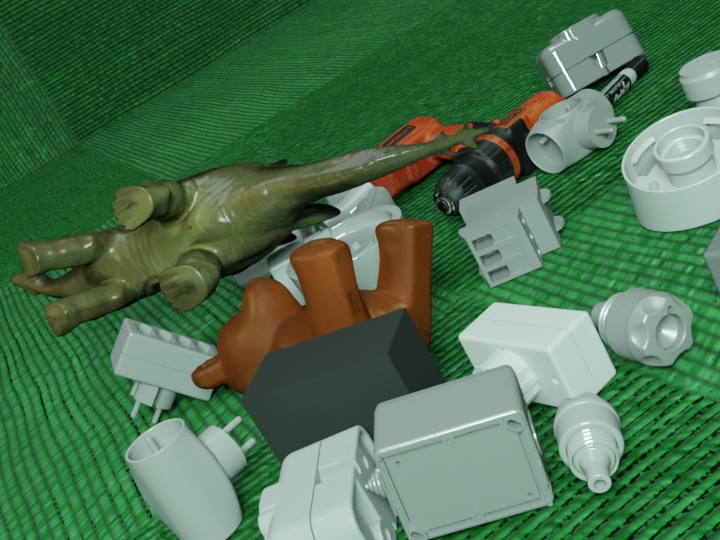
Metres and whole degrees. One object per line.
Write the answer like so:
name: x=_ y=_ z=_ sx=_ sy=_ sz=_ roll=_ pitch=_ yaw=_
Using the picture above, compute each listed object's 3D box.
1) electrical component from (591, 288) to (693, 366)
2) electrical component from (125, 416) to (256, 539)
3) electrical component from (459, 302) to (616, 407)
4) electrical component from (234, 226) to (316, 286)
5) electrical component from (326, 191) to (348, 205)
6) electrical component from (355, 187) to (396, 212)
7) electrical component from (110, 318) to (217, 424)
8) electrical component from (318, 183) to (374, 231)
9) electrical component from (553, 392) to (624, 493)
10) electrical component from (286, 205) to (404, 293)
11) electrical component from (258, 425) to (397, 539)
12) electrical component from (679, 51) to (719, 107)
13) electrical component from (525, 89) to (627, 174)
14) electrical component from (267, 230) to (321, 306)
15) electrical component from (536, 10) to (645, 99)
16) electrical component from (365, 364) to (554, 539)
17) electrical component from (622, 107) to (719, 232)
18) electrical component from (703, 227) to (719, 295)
electrical component: x=0.162 y=0.031 z=0.632 sx=0.043 sy=0.043 sz=0.062 roll=-36 pitch=20 yaw=-17
electrical component: x=-0.102 y=0.129 z=0.706 sx=0.079 sy=0.077 sz=0.044 roll=-41 pitch=23 yaw=-30
electrical component: x=0.093 y=0.062 z=0.646 sx=0.076 sy=0.047 sz=0.083 roll=-40 pitch=23 yaw=-26
electrical component: x=-0.098 y=-0.040 z=1.076 sx=0.100 sy=0.099 sz=0.048 roll=-25 pitch=8 yaw=12
electrical component: x=0.004 y=-0.091 z=1.137 sx=0.081 sy=0.042 sz=0.064 roll=-40 pitch=24 yaw=-25
electrical component: x=0.015 y=-0.048 z=1.017 sx=0.043 sy=0.043 sz=0.081 roll=-23 pitch=21 yaw=18
electrical component: x=-0.169 y=0.092 z=0.903 sx=0.075 sy=0.083 sz=0.047 roll=-68 pitch=21 yaw=6
electrical component: x=-0.010 y=-0.055 z=1.073 sx=0.065 sy=0.044 sz=0.044 roll=-39 pitch=22 yaw=-12
electrical component: x=0.120 y=0.092 z=0.557 sx=0.035 sy=0.035 sz=0.061 roll=-24 pitch=23 yaw=15
electrical component: x=0.000 y=0.000 z=0.899 sx=0.108 sy=0.060 sz=0.108 roll=-26 pitch=20 yaw=10
electrical component: x=-0.017 y=0.138 z=0.603 sx=0.059 sy=0.053 sz=0.095 roll=-25 pitch=21 yaw=13
electrical component: x=0.285 y=-0.141 z=0.858 sx=0.045 sy=0.055 sz=0.045 roll=-26 pitch=20 yaw=10
electrical component: x=0.199 y=-0.125 z=0.951 sx=0.077 sy=0.044 sz=0.079 roll=-41 pitch=22 yaw=-28
electrical component: x=-0.044 y=-0.012 z=1.007 sx=0.076 sy=0.047 sz=0.083 roll=-29 pitch=20 yaw=1
electrical component: x=0.231 y=-0.221 z=1.096 sx=0.095 sy=0.059 sz=0.054 roll=-30 pitch=2 yaw=-1
electrical component: x=0.048 y=0.099 z=0.582 sx=0.096 sy=0.061 sz=0.061 roll=-18 pitch=22 yaw=9
electrical component: x=0.240 y=-0.069 z=0.771 sx=0.099 sy=0.064 sz=0.099 roll=-24 pitch=35 yaw=18
electrical component: x=0.253 y=-0.017 z=0.618 sx=0.076 sy=0.047 sz=0.083 roll=-9 pitch=28 yaw=44
